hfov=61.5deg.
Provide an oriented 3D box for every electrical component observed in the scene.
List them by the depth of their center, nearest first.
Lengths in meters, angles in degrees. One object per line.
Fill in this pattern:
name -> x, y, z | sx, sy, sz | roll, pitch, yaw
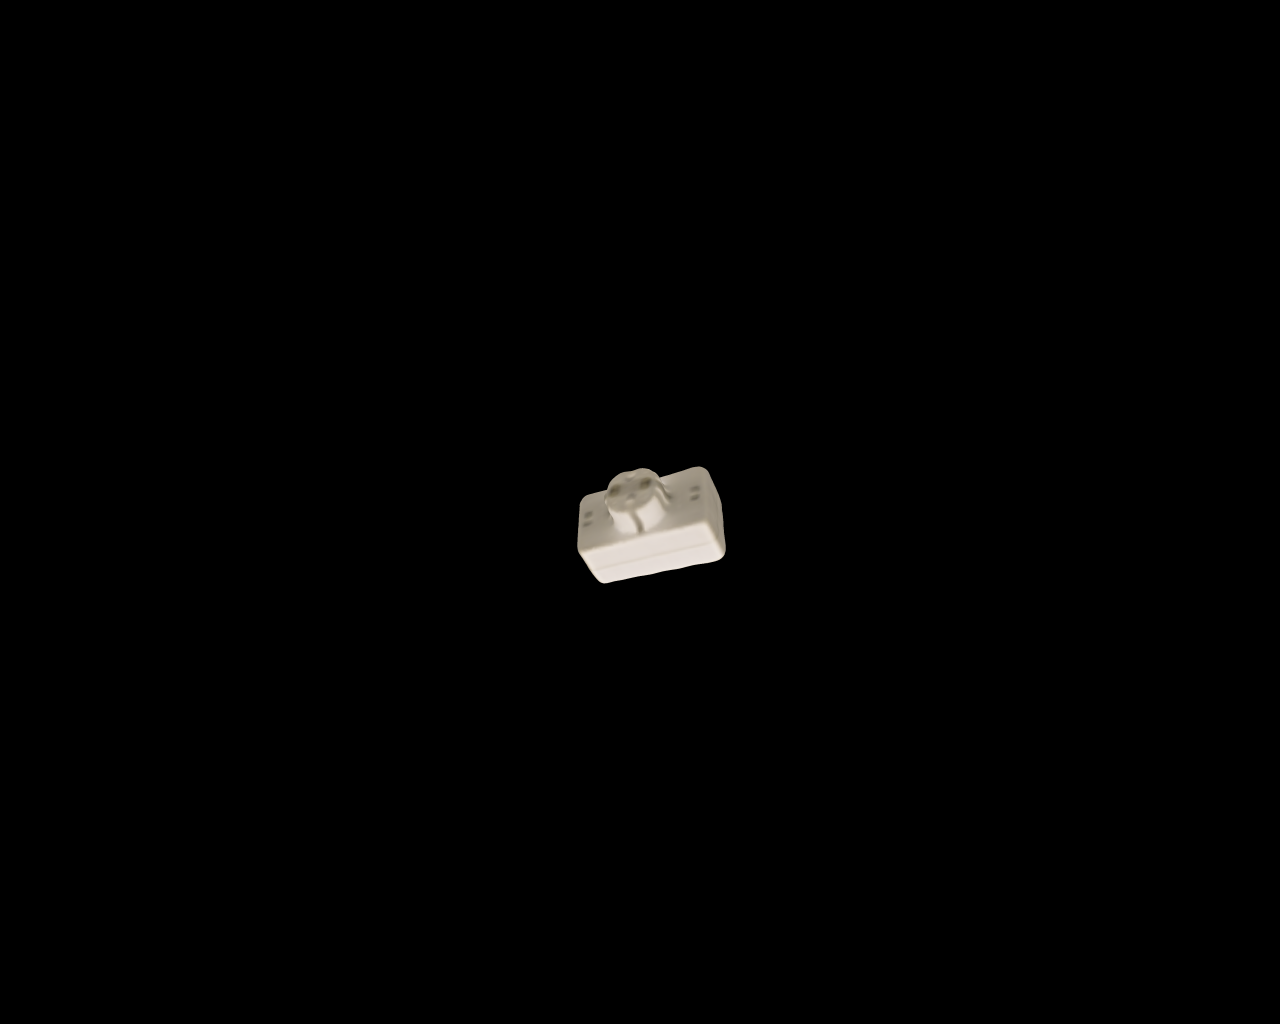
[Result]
electrical component -> 0.001, -0.003, 0.650 | 0.083, 0.047, 0.075 | -14, -43, 15
